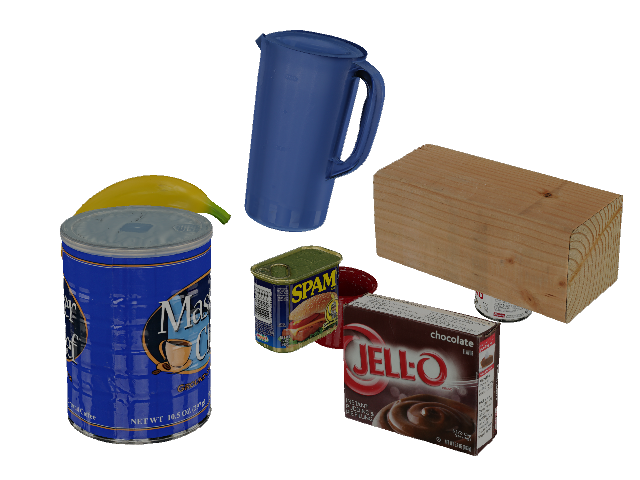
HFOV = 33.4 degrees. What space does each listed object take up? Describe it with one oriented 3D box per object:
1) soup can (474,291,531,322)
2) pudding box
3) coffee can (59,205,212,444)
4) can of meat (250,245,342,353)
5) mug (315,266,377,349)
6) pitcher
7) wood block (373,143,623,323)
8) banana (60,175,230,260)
[{"bbox_3d":[0.209,0.031,1.188,0.068,0.102,0.068,0,30,0],"label":"soup can"},{"bbox_3d":[0.070,0.092,0.757,0.114,0.090,0.039,10,21,32],"label":"pudding box"},{"bbox_3d":[-0.127,0.056,0.745,0.103,0.140,0.103,2,17,-1],"label":"coffee can"},{"bbox_3d":[-0.024,0.061,1.121,0.058,0.084,0.101,18,27,38],"label":"can of meat"},{"bbox_3d":[0.036,0.093,1.402,0.117,0.081,0.093,19,28,30],"label":"mug"},{"bbox_3d":[-0.018,-0.135,1.347,0.144,0.243,0.149,4,23,-16],"label":"pitcher"},{"bbox_3d":[0.156,-0.013,0.968,0.206,0.090,0.090,20,37,38],"label":"wood block"},{"bbox_3d":[-0.183,-0.023,1.016,0.198,0.069,0.037,-13,19,28],"label":"banana"}]
